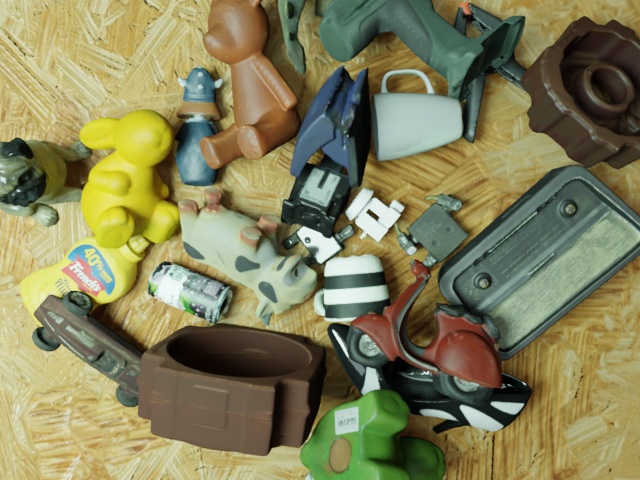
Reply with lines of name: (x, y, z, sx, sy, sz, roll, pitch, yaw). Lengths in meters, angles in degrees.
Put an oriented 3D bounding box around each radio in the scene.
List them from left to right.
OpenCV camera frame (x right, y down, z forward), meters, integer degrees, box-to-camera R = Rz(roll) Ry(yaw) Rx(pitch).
radio: (0.261, 0.023, 0.654, 0.229, 0.073, 0.131, -43, 86, 8)

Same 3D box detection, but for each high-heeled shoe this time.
high-heeled shoe: (0.136, 0.158, 0.660, 0.248, 0.086, 0.145, 42, 120, -16)

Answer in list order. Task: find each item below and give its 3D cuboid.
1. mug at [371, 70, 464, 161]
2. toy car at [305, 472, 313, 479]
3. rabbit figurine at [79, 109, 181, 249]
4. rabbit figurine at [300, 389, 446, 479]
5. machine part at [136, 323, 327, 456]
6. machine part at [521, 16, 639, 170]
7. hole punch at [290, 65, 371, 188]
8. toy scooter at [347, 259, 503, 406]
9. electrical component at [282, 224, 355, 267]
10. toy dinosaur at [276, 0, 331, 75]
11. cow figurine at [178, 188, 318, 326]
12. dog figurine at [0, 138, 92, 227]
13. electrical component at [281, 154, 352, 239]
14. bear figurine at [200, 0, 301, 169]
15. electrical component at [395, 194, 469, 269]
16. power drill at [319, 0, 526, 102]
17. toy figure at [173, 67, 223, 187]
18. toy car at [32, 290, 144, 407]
mug: (0.119, -0.155, 0.668, 0.107, 0.081, 0.109, -3, 88, 1)
toy car: (0.073, 0.348, 0.709, 0.202, 0.056, 0.073, 3, 100, 10)
rabbit figurine: (-0.237, -0.096, 0.696, 0.162, 0.122, 0.173, 54, 130, 32)
rabbit figurine: (0.072, 0.269, 0.634, 0.159, 0.170, 0.121, -36, 42, 32)
machine part: (-0.100, 0.172, 0.651, 0.201, 0.201, 0.087, 7, 98, 8)
machine part: (0.321, -0.166, 0.615, 0.179, 0.056, 0.179, 3, 71, -10)
hole punch: (0.014, -0.139, 0.649, 0.092, 0.142, 0.115, 10, 138, 12)
toy scooter: (0.131, 0.101, 0.616, 0.184, 0.075, 0.135, 20, 83, 4)
electrical component: (-0.001, -0.002, 0.716, 0.094, 0.021, 0.063, -36, 87, 16)
toy dinosaur: (-0.007, -0.431, 0.610, 0.105, 0.198, 0.470, 5, 95, 5)
cow figurine: (-0.092, 0.026, 0.694, 0.195, 0.085, 0.127, 25, 128, 17)
dog figurine: (-0.403, -0.080, 0.689, 0.172, 0.190, 0.121, -20, 90, 11)
electrical component: (0.003, -0.068, 0.697, 0.075, 0.047, 0.119, 18, 55, 4)
bear figurine: (-0.098, -0.203, 0.655, 0.120, 0.132, 0.195, 0, 118, 43)
electrical component: (0.143, -0.012, 0.685, 0.102, 0.045, 0.078, -39, 86, 8)
power drill: (0.128, -0.269, 0.620, 0.207, 0.086, 0.232, 43, 75, 13)
toy figure: (-0.163, -0.150, 0.717, 0.058, 0.064, 0.154, -2, 87, 46)
toy car: (-0.295, 0.151, 0.728, 0.089, 0.053, 0.202, -43, 109, 14)
